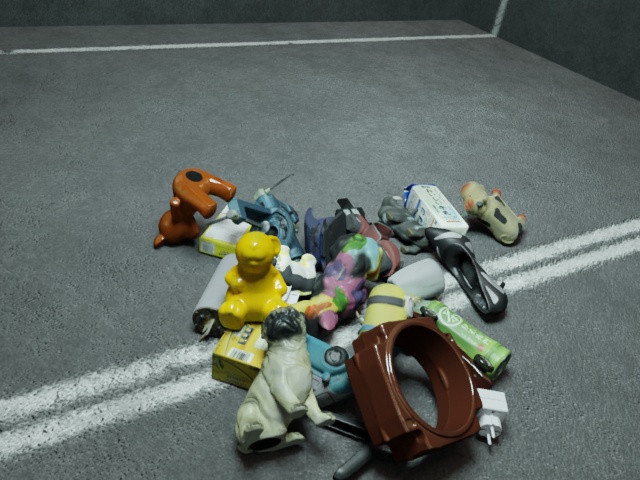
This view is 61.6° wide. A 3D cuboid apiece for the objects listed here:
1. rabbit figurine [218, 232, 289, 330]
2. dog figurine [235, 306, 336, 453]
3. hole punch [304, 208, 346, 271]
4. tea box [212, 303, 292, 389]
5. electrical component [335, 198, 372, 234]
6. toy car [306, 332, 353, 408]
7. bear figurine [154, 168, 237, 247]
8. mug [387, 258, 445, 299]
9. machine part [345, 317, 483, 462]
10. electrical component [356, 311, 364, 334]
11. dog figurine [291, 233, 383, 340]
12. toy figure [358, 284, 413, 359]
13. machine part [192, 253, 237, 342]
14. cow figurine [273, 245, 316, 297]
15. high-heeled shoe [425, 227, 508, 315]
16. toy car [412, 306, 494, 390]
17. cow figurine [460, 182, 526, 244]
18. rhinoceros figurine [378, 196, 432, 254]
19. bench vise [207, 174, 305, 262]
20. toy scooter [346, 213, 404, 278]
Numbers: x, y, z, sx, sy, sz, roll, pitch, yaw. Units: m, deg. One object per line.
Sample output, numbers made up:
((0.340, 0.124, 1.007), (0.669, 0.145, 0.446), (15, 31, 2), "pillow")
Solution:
((-0.107, 0.053, 0.941), (0.122, 0.173, 0.162), (4, 40, 2), "rabbit figurine")
((-0.078, 0.216, 0.846), (0.172, 0.121, 0.191), (-27, 51, 8), "dog figurine")
((-0.002, -0.004, 1.193), (0.092, 0.142, 0.116), (12, 30, 21), "hole punch")
((-0.116, 0.179, 0.967), (0.098, 0.068, 0.170), (17, 36, 11), "tea box")
((0.073, -0.053, 1.340), (0.075, 0.047, 0.119), (-8, 39, -23), "electrical component")
((-0.009, 0.224, 0.905), (0.162, 0.109, 0.103), (21, 62, 28), "toy car")
((-0.280, -0.053, 1.164), (0.132, 0.195, 0.120), (31, 35, 8), "bear figurine")
((0.195, 0.088, 1.153), (0.107, 0.080, 0.110), (-16, 22, -20), "mug")
((0.152, 0.227, 0.847), (0.201, 0.087, 0.201), (2, 57, -41), "machine part")
((0.115, 0.163, 1.057), (0.102, 0.045, 0.078), (-24, 46, -36), "electrical component")
((0.030, 0.094, 1.033), (0.109, 0.191, 0.219), (27, 24, 14), "dog figurine")
((0.111, 0.164, 0.979), (0.089, 0.082, 0.180), (36, 65, -14), "toy figure")
((-0.185, 0.103, 1.048), (0.079, 0.079, 0.243), (12, 35, 5), "machine part")
((-0.083, 0.064, 1.092), (0.167, 0.068, 0.098), (19, 49, -32), "cow figurine")
((0.308, 0.068, 1.184), (0.249, 0.086, 0.145), (37, 37, 19), "high-heeled shoe")
((0.229, 0.208, 0.984), (0.202, 0.089, 0.053), (41, 13, 35), "toy car")
((0.427, -0.069, 1.354), (0.195, 0.085, 0.127), (44, 42, -9), "cow figurine")
((0.208, -0.044, 1.334), (0.112, 0.073, 0.190), (-14, 42, -26), "rhinoceros figurine")
((-0.124, -0.046, 1.178), (0.240, 0.129, 0.224), (21, 47, -54), "bench vise")
((0.138, 0.012, 1.241), (0.135, 0.075, 0.184), (11, 39, -49), "toy scooter")
